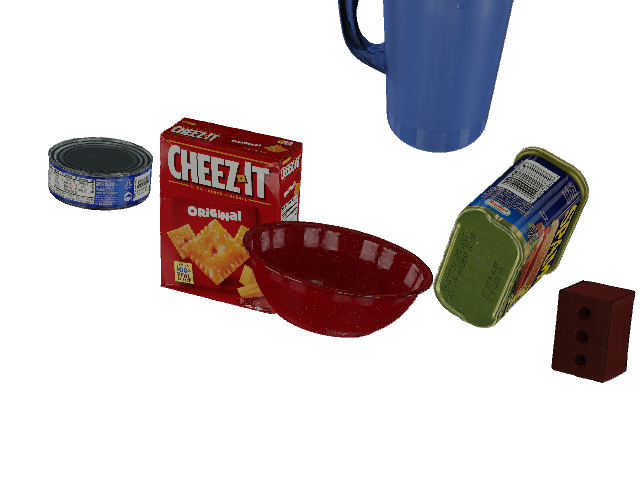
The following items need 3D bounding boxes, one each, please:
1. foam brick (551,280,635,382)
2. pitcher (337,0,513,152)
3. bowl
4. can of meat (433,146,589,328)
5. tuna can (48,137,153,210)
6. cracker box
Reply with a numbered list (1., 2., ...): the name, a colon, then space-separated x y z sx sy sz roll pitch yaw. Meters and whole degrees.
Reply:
1. foam brick: 0.245 0.081 0.958 0.053 0.078 0.051 12 17 37
2. pitcher: 0.111 -0.205 1.056 0.144 0.243 0.149 -37 59 -26
3. bowl: 0.010 0.037 0.889 0.162 0.055 0.162 10 18 -4
4. can of meat: 0.127 0.000 0.721 0.057 0.102 0.083 35 49 21
5. tuna can: -0.184 -0.056 0.892 0.086 0.034 0.086 6 24 -3
6. cracker box: -0.114 -0.028 1.316 0.164 0.214 0.072 14 29 18
